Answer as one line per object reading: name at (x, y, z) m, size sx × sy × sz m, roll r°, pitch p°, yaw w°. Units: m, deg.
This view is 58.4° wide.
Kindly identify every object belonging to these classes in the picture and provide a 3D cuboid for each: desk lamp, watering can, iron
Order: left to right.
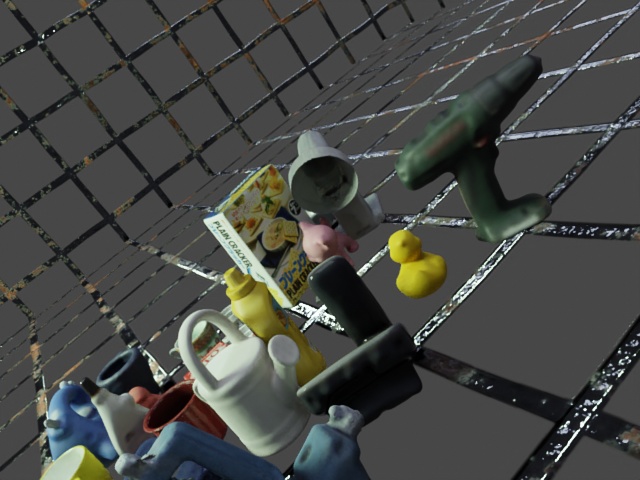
iron at (-0.400, 0.300, 0.961) m, size 0.119 × 0.142 × 0.257 m, roll -39°, pitch 20°, yaw -10°
watering can at (-0.096, 0.163, 0.710) m, size 0.172 × 0.194 × 0.101 m, roll -31°, pitch 21°, yaw 12°
desk lamp at (0.026, -0.100, 1.083) m, size 0.118 × 0.214 × 0.203 m, roll -31°, pitch 21°, yaw 12°

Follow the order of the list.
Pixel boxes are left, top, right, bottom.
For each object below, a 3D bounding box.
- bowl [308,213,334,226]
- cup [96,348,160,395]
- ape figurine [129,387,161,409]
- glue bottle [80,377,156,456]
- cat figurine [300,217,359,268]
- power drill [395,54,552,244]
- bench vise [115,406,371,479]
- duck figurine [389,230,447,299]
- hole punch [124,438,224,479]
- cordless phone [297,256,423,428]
bowl at (-0.031, -0.028, 1.216) m, size 0.167 × 0.075 × 0.167 m, roll -30°, pitch 20°, yaw 13°
cup at (-0.338, 0.253, 1.037) m, size 0.092 × 0.095 × 0.117 m, roll -38°, pitch 20°, yaw -7°
ape figurine at (-0.265, 0.268, 0.891) m, size 0.078 × 0.092 × 0.076 m, roll -38°, pitch 20°, yaw -9°
glue bottle at (-0.279, 0.257, 0.818) m, size 0.078 × 0.173 × 0.037 m, roll -45°, pitch 23°, yaw -26°
cat figurine at (0.009, 0.004, 1.017) m, size 0.067 × 0.118 × 0.128 m, roll -27°, pitch 22°, yaw 21°
power drill at (0.231, -0.109, 0.788) m, size 0.229 × 0.209 × 0.075 m, roll -29°, pitch 21°, yaw 16°
bench vise at (-0.059, 0.213, 0.501) m, size 0.121 × 0.220 × 0.208 m, roll -14°, pitch 29°, yaw 45°
duck figurine at (0.131, 0.027, 0.818) m, size 0.077 × 0.086 × 0.104 m, roll -31°, pitch 20°, yaw 11°
hole punch at (-0.172, 0.287, 0.703) m, size 0.101 × 0.091 × 0.108 m, roll -30°, pitch 21°, yaw 13°
cordless phone at (0.019, 0.115, 0.651) m, size 0.147 × 0.185 × 0.094 m, roll -36°, pitch 20°, yaw -2°
